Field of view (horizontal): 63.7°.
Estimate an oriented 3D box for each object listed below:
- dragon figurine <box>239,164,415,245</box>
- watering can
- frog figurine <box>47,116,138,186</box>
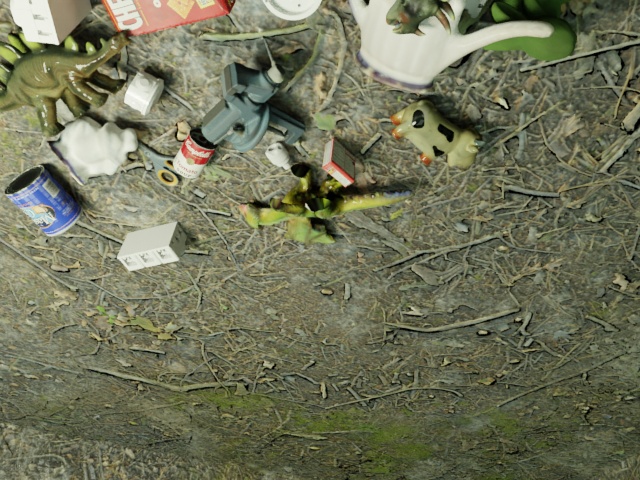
[{"bbox_3d":[0.004,-0.062,1.239,0.410,0.125,0.237,6,152,0],"label":"dragon figurine"},{"bbox_3d":[0.188,-0.344,0.872,0.350,0.106,0.219,32,142,14],"label":"watering can"},{"bbox_3d":[-0.475,-0.207,1.111,0.160,0.123,0.136,-30,101,-5],"label":"frog figurine"}]
